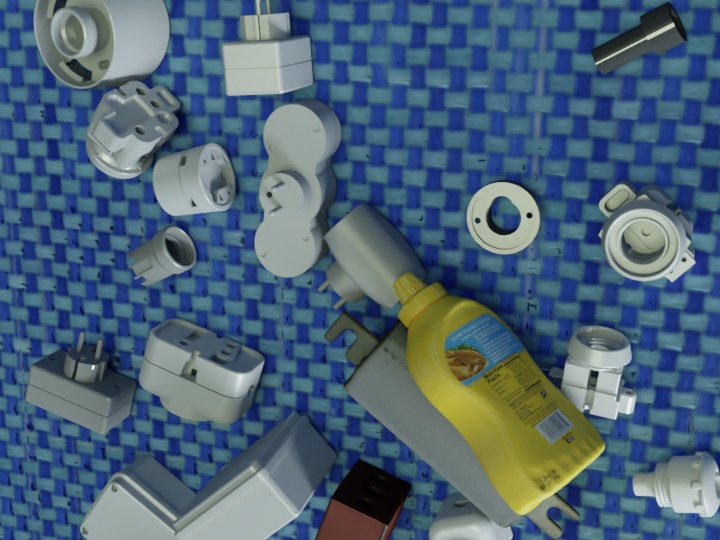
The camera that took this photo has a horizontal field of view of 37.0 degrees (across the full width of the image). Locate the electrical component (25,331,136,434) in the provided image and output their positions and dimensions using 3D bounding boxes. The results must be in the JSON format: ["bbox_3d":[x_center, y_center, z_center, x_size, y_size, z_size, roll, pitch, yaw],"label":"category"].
[{"bbox_3d":[-0.246,0.092,0.961,0.083,0.047,0.075,21,110,13],"label":"electrical component"}]

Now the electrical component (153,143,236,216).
[{"bbox_3d":[-0.135,-0.072,0.875,0.047,0.055,0.055,-8,102,24],"label":"electrical component"}]

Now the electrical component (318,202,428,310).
[{"bbox_3d":[0.000,0.000,0.853,0.079,0.043,0.077,-41,89,24],"label":"electrical component"}]

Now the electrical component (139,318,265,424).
[{"bbox_3d":[-0.137,0.089,0.919,0.095,0.054,0.059,22,111,12],"label":"electrical component"}]

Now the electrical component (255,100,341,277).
[{"bbox_3d":[-0.054,-0.060,0.839,0.052,0.074,0.138,11,108,16],"label":"electrical component"}]

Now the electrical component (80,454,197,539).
[{"bbox_3d":[-0.186,0.234,0.974,0.113,0.057,0.078,39,113,5],"label":"electrical component"}]

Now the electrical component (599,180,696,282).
[{"bbox_3d":[0.204,-0.025,0.769,0.078,0.057,0.058,47,114,2],"label":"electrical component"}]

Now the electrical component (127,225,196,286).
[{"bbox_3d":[-0.169,-0.011,0.911,0.046,0.040,0.040,-26,95,29],"label":"electrical component"}]

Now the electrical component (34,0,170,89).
[{"bbox_3d":[-0.213,-0.196,0.874,0.099,0.064,0.099,12,113,29],"label":"electrical component"}]

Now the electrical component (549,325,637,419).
[{"bbox_3d":[0.178,0.075,0.813,0.066,0.048,0.055,12,116,16],"label":"electrical component"}]

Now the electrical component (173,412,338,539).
[{"bbox_3d":[-0.086,0.185,0.899,0.109,0.108,0.056,-39,93,24],"label":"electrical component"}]

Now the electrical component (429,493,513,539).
[{"bbox_3d":[0.095,0.236,0.878,0.054,0.059,0.095,-15,100,22],"label":"electrical component"}]

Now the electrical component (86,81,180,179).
[{"bbox_3d":[-0.189,-0.111,0.874,0.058,0.078,0.057,46,133,2],"label":"electrical component"}]

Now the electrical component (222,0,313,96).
[{"bbox_3d":[-0.071,-0.175,0.817,0.047,0.066,0.076,1,105,19],"label":"electrical component"}]

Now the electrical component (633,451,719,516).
[{"bbox_3d":[0.240,0.162,0.817,0.062,0.048,0.048,-6,103,28],"label":"electrical component"}]
